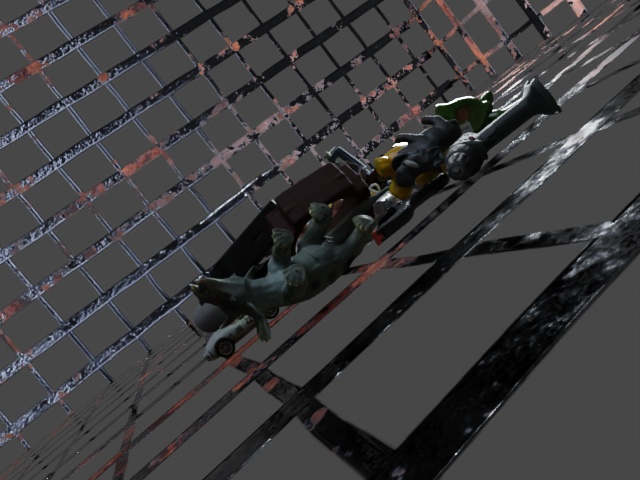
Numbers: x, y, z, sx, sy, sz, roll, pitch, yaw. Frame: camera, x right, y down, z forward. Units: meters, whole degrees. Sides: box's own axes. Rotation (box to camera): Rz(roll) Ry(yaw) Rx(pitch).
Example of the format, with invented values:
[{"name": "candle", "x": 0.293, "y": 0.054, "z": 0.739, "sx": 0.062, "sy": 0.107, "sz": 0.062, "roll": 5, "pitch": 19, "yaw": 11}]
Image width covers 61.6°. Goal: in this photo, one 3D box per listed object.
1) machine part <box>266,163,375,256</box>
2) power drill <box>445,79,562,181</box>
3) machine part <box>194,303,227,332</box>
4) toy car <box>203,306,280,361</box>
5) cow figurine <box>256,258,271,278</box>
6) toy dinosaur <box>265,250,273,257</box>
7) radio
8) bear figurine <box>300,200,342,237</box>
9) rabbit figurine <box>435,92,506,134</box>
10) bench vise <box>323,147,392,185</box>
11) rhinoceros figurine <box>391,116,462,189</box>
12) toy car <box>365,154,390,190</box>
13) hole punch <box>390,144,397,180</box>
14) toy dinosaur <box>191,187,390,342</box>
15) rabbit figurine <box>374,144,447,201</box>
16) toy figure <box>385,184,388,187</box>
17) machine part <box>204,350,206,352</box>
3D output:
[{"name": "machine part", "x": 0.004, "y": -0.041, "z": 1.067, "sx": 0.201, "sy": 0.087, "sz": 0.201, "roll": -34, "pitch": -32, "yaw": -9}, {"name": "power drill", "x": 0.313, "y": -0.185, "z": 0.946, "sx": 0.207, "sy": 0.086, "sz": 0.232, "roll": -44, "pitch": 0, "yaw": 19}, {"name": "machine part", "x": -0.225, "y": 0.154, "z": 1.211, "sx": 0.079, "sy": 0.079, "sz": 0.243, "roll": -42, "pitch": 2, "yaw": -38}, {"name": "toy car", "x": -0.157, "y": 0.173, "z": 1.099, "sx": 0.202, "sy": 0.056, "sz": 0.073, "roll": -39, "pitch": 5, "yaw": -18}, {"name": "cow figurine", "x": -0.143, "y": 0.118, "z": 1.266, "sx": 0.167, "sy": 0.098, "sz": 0.068, "roll": -37, "pitch": 11, "yaw": 11}, {"name": "toy dinosaur", "x": -0.024, "y": 0.003, "z": 1.437, "sx": 0.198, "sy": 0.105, "sz": 0.472, "roll": -36, "pitch": 14, "yaw": -23}, {"name": "radio", "x": -0.166, "y": 0.022, "z": 1.281, "sx": 0.229, "sy": 0.073, "sz": 0.131, "roll": -52, "pitch": 1, "yaw": -32}, {"name": "bear figurine", "x": -0.003, "y": -0.004, "z": 1.253, "sx": 0.196, "sy": 0.120, "sz": 0.132, "roll": -32, "pitch": -5, "yaw": 3}, {"name": "rabbit figurine", "x": 0.370, "y": -0.300, "z": 1.335, "sx": 0.159, "sy": 0.121, "sz": 0.170, "roll": -33, "pitch": -9, "yaw": 15}, {"name": "bench vise", "x": 0.124, "y": -0.218, "z": 1.688, "sx": 0.223, "sy": 0.241, "sz": 0.129, "roll": -54, "pitch": -1, "yaw": 30}, {"name": "rhinoceros figurine", "x": 0.209, "y": -0.173, "z": 1.074, "sx": 0.112, "sy": 0.073, "sz": 0.190, "roll": 27, "pitch": 57, "yaw": 34}, {"name": "toy car", "x": 0.137, "y": -0.138, "z": 1.409, "sx": 0.202, "sy": 0.053, "sz": 0.089, "roll": -53, "pitch": 12, "yaw": 35}, {"name": "hole punch", "x": 0.251, "y": -0.202, "z": 1.428, "sx": 0.142, "sy": 0.116, "sz": 0.092, "roll": -34, "pitch": -42, "yaw": -54}, {"name": "toy dinosaur", "x": -0.020, "y": 0.045, "z": 0.960, "sx": 0.405, "sy": 0.131, "sz": 0.192, "roll": -26, "pitch": -24, "yaw": -35}, {"name": "rabbit figurine", "x": 0.228, "y": -0.155, "z": 1.183, "sx": 0.162, "sy": 0.121, "sz": 0.173, "roll": -29, "pitch": 18, "yaw": -8}, {"name": "toy figure", "x": 0.143, "y": -0.122, "z": 1.616, "sx": 0.154, "sy": 0.064, "sz": 0.058, "roll": -39, "pitch": 39, "yaw": 46}, {"name": "machine part", "x": -0.202, "y": 0.209, "z": 1.211, "sx": 0.139, "sy": 0.039, "sz": 0.084, "roll": -42, "pitch": -2, "yaw": -20}]
